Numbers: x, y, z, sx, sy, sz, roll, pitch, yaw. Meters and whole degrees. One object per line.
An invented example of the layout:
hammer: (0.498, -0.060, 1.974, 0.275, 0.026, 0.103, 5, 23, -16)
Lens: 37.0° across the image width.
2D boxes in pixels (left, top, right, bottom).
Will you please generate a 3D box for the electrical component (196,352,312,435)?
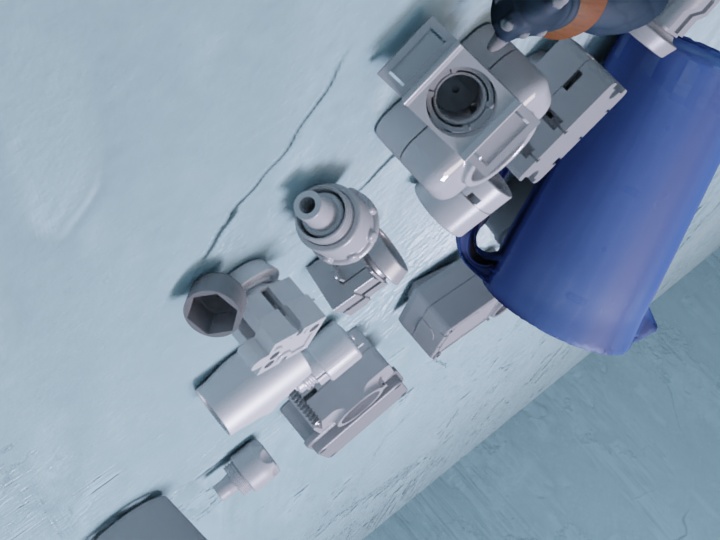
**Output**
electrical component: (-0.080, 0.090, 0.821, 0.077, 0.043, 0.079, -37, 164, -15)

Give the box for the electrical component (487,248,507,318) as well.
electrical component: (0.134, 0.015, 1.103, 0.066, 0.055, 0.048, -28, 160, -40)

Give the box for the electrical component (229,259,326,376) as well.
electrical component: (-0.060, 0.027, 0.673, 0.066, 0.055, 0.048, -28, 160, -40)

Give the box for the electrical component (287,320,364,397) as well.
electrical component: (-0.034, 0.077, 0.900, 0.078, 0.040, 0.040, -39, 165, -5)

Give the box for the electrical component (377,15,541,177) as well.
electrical component: (0.053, -0.095, 0.578, 0.042, 0.081, 0.063, -44, -167, 15)

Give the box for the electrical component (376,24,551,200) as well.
electrical component: (0.066, -0.090, 0.645, 0.095, 0.059, 0.054, -42, 165, 5)

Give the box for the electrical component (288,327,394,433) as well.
electrical component: (-0.017, 0.105, 0.991, 0.089, 0.055, 0.050, -40, 165, -4)

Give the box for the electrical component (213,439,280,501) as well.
electrical component: (-0.112, 0.197, 1.038, 0.062, 0.043, 0.043, -37, 164, -10)

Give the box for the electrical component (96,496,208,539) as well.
electrical component: (-0.191, 0.248, 0.950, 0.099, 0.064, 0.099, -38, 164, -13)

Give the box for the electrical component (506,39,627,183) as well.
electrical component: (0.128, -0.112, 0.740, 0.089, 0.055, 0.050, -46, 164, 19)

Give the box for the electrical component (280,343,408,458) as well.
electrical component: (-0.013, 0.127, 1.057, 0.113, 0.057, 0.078, -40, 165, -2)

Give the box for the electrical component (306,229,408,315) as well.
electrical component: (0.000, 0.000, 0.764, 0.055, 0.048, 0.066, -36, 165, 9)

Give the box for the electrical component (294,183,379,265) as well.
electrical component: (-0.019, -0.031, 0.637, 0.048, 0.048, 0.062, -43, 158, 8)

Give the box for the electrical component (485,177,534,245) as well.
electrical component: (0.181, -0.047, 0.955, 0.109, 0.056, 0.109, -44, 126, 11)

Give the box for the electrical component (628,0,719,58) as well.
electrical component: (0.206, -0.183, 0.731, 0.057, 0.058, 0.078, -50, 162, 21)

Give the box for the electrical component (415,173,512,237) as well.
electrical component: (0.072, -0.057, 0.765, 0.047, 0.055, 0.055, -42, 165, 18)

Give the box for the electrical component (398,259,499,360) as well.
electrical component: (0.090, 0.028, 1.023, 0.096, 0.061, 0.061, -32, 162, -29)
